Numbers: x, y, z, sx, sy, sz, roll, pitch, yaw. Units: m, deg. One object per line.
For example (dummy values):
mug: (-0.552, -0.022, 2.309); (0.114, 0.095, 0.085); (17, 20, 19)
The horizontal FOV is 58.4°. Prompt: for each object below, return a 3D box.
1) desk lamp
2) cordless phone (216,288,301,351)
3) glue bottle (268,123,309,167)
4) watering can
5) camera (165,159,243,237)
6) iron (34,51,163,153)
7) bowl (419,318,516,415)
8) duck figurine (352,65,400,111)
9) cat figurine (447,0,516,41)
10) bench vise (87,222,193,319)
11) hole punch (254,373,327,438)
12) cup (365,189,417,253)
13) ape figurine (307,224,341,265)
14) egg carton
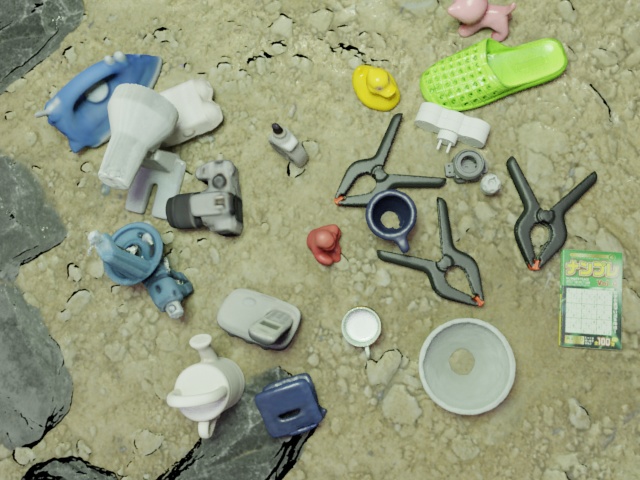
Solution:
desk lamp: (-0.323, -0.156, 1.051); (0.118, 0.213, 0.203); (12, 85, 7)
cordless phone: (-0.117, 0.143, 1.014); (0.147, 0.185, 0.094); (16, 86, 7)
glue bottle: (-0.065, -0.183, 1.049); (0.078, 0.173, 0.037); (37, 89, 8)
watering can: (-0.206, 0.258, 1.006); (0.101, 0.194, 0.173); (-24, 82, 3)
camera: (-0.223, -0.076, 1.090); (0.136, 0.101, 0.143); (-6, 83, 5)
iron: (-0.428, -0.295, 1.112); (0.258, 0.141, 0.118); (-43, 82, 0)
bowl: (0.257, 0.223, 1.025); (0.167, 0.075, 0.167); (-1, 84, 6)
duck figurine: (0.106, -0.300, 1.088); (0.104, 0.086, 0.077); (42, 89, 8)
cat figurine: (0.300, -0.430, 1.067); (0.127, 0.118, 0.067); (7, 85, 6)
bench vise: (-0.314, 0.043, 1.026); (0.207, 0.220, 0.121); (34, 88, 8)
hole punch: (-0.052, 0.303, 1.038); (0.108, 0.091, 0.101); (-20, 82, 3)
cup: (0.136, -0.029, 1.053); (0.091, 0.095, 0.118); (-23, 82, 3)
ape figurine: (0.010, 0.004, 1.063); (0.076, 0.092, 0.078); (34, 88, 8)
egg carton: (-0.270, -0.249, 1.128); (0.150, 0.069, 0.107); (-23, 82, 3)
